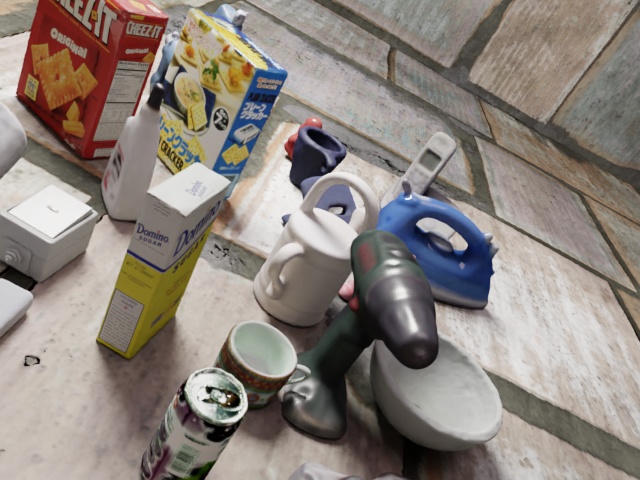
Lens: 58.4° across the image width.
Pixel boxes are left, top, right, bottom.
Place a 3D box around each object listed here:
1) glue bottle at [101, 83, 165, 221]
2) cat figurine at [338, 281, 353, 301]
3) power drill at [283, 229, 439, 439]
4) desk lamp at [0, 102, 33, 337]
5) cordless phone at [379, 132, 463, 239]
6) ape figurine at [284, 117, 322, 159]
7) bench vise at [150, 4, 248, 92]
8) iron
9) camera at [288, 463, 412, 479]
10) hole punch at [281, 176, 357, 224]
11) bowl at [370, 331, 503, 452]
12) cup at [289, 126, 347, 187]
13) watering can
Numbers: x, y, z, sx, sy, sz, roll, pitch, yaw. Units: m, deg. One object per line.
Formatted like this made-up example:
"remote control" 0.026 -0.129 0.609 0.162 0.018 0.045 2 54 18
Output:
"glue bottle" -0.217 -0.110 0.681 0.037 0.173 0.078 3 40 -41
"cat figurine" 0.087 0.046 0.785 0.128 0.117 0.067 -6 46 -48
"power drill" 0.040 0.097 0.570 0.076 0.208 0.229 24 30 -14
"desk lamp" -0.284 0.008 0.394 0.118 0.213 0.203 28 29 -6
"cordless phone" 0.209 -0.088 1.038 0.147 0.185 0.094 38 30 12
"ape figurine" -0.023 -0.188 1.068 0.078 0.092 0.076 6 38 -37
"bench vise" -0.205 -0.302 0.940 0.207 0.219 0.122 41 30 16
"iron" 0.198 0.008 0.925 0.259 0.141 0.118 26 29 -10
"camera" 0.036 0.254 0.435 0.143 0.100 0.136 23 30 -15
"hole punch" 0.016 -0.036 0.871 0.109 0.091 0.101 -6 46 -48
"bowl" 0.119 0.178 0.657 0.168 0.074 0.167 23 30 -14
"cup" -0.009 -0.128 0.986 0.092 0.095 0.117 14 33 -29
"watering can" 0.005 0.001 0.698 0.101 0.194 0.173 31 29 0
